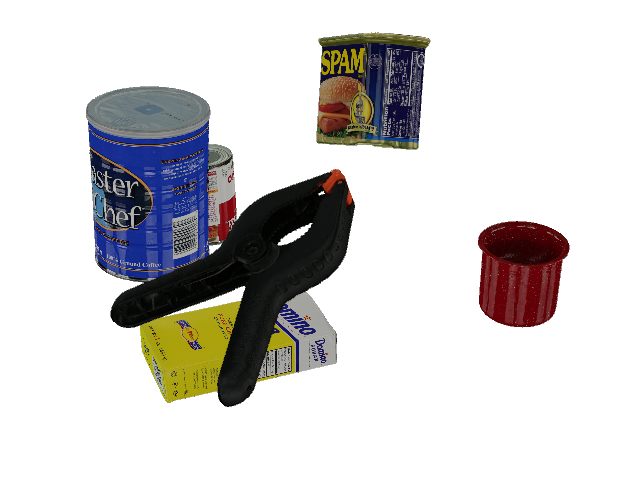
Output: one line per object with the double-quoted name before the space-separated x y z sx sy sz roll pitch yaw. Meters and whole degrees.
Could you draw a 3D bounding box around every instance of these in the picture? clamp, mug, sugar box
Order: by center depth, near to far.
"clamp" -0.035 0.025 0.659 0.120 0.171 0.039 42 -16 35
"sugar box" -0.081 0.100 1.052 0.176 0.048 0.093 -14 33 -18
"mug" 0.207 0.031 1.126 0.093 0.081 0.117 -5 30 -7

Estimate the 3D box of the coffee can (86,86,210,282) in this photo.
"coffee can" -0.146 -0.049 0.920 0.103 0.140 0.103 2 28 -1

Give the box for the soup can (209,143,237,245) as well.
"soup can" -0.134 -0.055 1.253 0.068 0.102 0.068 -1 29 0

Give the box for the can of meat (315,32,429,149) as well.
"can of meat" 0.038 -0.115 0.830 0.057 0.084 0.102 0 6 -28
